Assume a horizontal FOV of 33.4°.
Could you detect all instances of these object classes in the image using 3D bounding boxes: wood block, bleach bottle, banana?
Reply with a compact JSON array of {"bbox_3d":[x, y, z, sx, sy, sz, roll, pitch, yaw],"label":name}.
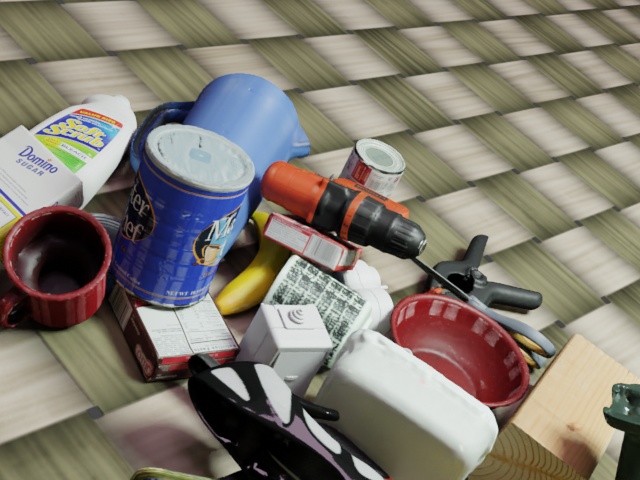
[{"bbox_3d":[0.244,0.191,1.090,0.091,0.090,0.205,38,34,13],"label":"wood block"},{"bbox_3d":[-0.268,-0.103,1.158,0.102,0.068,0.250,24,31,-3],"label":"bleach bottle"},{"bbox_3d":[-0.066,0.024,1.153,0.069,0.037,0.197,-2,31,7],"label":"banana"}]

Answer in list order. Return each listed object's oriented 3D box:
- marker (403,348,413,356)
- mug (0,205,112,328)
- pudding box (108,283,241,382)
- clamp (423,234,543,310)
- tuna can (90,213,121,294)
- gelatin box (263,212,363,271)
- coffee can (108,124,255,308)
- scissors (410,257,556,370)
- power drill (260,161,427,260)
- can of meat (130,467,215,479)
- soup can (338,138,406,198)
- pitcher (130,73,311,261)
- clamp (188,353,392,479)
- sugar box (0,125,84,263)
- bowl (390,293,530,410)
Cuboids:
[{"bbox_3d":[0.092,0.150,1.030,0.020,0.121,0.020,-11,42,10],"label":"marker"},{"bbox_3d":[-0.242,0.036,0.956,0.093,0.082,0.117,38,63,10],"label":"mug"},{"bbox_3d":[-0.139,0.080,1.019,0.089,0.039,0.113,-1,45,-36],"label":"pudding box"},{"bbox_3d":[0.180,0.045,1.288,0.171,0.039,0.120,-4,43,-38],"label":"clamp"},{"bbox_3d":[-0.216,0.013,1.060,0.086,0.034,0.086,18,34,-13],"label":"tuna can"},{"bbox_3d":[-0.007,0.001,1.113,0.089,0.030,0.073,27,6,16],"label":"gelatin box"},{"bbox_3d":[-0.131,-0.022,0.998,0.102,0.140,0.103,18,30,-11],"label":"coffee can"},{"bbox_3d":[0.186,0.077,1.188,0.201,0.096,0.016,42,74,-12],"label":"scissors"},{"bbox_3d":[0.042,-0.028,1.154,0.184,0.057,0.187,27,4,15],"label":"power drill"},{"bbox_3d":[-0.100,0.228,0.810,0.102,0.058,0.084,15,56,-15],"label":"can of meat"},{"bbox_3d":[0.053,-0.063,1.288,0.068,0.102,0.068,18,35,-13],"label":"soup can"},{"bbox_3d":[-0.124,-0.077,1.173,0.145,0.149,0.242,55,31,-20],"label":"pitcher"},{"bbox_3d":[-0.036,0.185,0.944,0.209,0.036,0.164,15,45,-19],"label":"clamp"},{"bbox_3d":[-0.312,-0.023,0.973,0.093,0.048,0.176,42,59,18],"label":"sugar box"},{"bbox_3d":[0.137,0.131,1.127,0.162,0.055,0.162,19,34,-13],"label":"bowl"}]
